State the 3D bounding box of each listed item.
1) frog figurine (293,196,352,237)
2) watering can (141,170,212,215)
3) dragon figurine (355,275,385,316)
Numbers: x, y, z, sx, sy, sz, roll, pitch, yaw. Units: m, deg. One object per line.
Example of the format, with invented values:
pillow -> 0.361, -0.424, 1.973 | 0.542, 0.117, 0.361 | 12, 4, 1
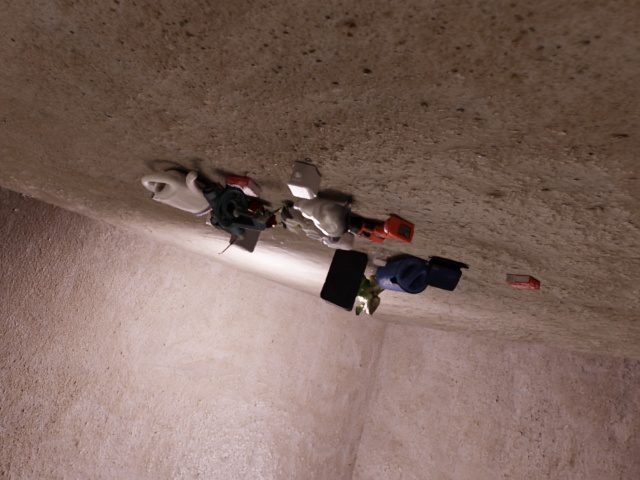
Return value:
frog figurine -> 0.004, -0.071, 1.410 | 0.159, 0.122, 0.138 | 4, 5, 2
watering can -> -0.406, -0.153, 1.582 | 0.347, 0.105, 0.222 | 3, -17, 46
dragon figurine -> 0.245, 0.201, 2.171 | 0.240, 0.121, 0.418 | -27, 12, 33
